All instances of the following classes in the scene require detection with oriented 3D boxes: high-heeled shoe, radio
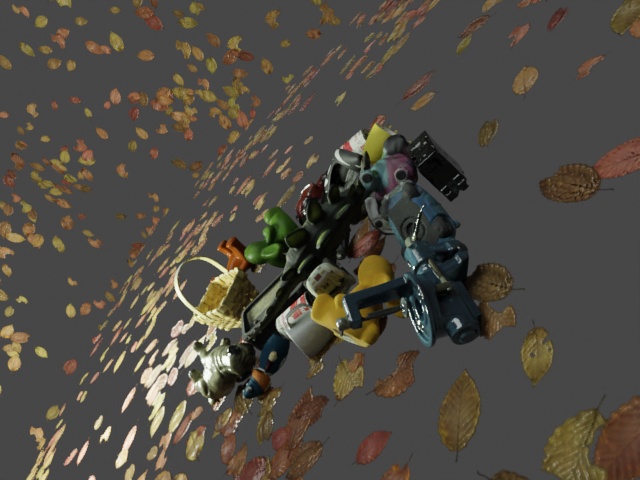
[{"bbox_3d":[0.058,-0.157,1.413,0.249,0.086,0.145,-149,77,-83],"label":"high-heeled shoe"},{"bbox_3d":[-0.095,0.158,1.308,0.229,0.073,0.131,-46,24,16],"label":"radio"}]

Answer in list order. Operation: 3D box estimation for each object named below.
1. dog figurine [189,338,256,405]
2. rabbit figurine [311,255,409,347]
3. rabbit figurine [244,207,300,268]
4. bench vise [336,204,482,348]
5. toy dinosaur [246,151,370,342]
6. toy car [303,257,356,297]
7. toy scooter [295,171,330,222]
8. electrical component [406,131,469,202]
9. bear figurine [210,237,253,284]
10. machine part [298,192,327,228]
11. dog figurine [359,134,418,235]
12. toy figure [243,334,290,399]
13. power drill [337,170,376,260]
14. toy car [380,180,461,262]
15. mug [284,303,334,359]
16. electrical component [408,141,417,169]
[{"bbox_3d":[-0.218,0.318,1.262,0.121,0.172,0.191,-14,9,-33],"label":"dog figurine"},{"bbox_3d":[0.085,0.102,0.996,0.162,0.121,0.173,-4,52,55],"label":"rabbit figurine"},{"bbox_3d":[-0.130,0.018,1.532,0.170,0.121,0.159,-39,44,-6],"label":"rabbit figurine"},{"bbox_3d":[0.135,0.082,0.851,0.241,0.128,0.224,-16,56,-6],"label":"bench vise"},{"bbox_3d":[-0.011,0.012,1.129,0.471,0.105,0.198,-61,-17,-6],"label":"toy dinosaur"},{"bbox_3d":[0.025,0.088,1.097,0.073,0.056,0.201,-48,-21,2],"label":"toy car"},{"bbox_3d":[-0.026,-0.115,1.578,0.135,0.075,0.184,-25,33,55],"label":"toy scooter"},{"bbox_3d":[0.236,-0.156,1.092,0.058,0.114,0.134,-41,27,20],"label":"electrical component"},{"bbox_3d":[-0.298,0.105,1.703,0.196,0.132,0.120,-55,20,-22],"label":"bear figurine"},{"bbox_3d":[-0.003,-0.076,1.360,0.139,0.039,0.084,-44,27,28],"label":"machine part"},{"bbox_3d":[0.170,-0.125,1.169,0.109,0.191,0.219,-7,19,22],"label":"dog figurine"},{"bbox_3d":[-0.119,0.285,1.193,0.058,0.064,0.154,21,76,26],"label":"toy figure"},{"bbox_3d":[0.082,-0.065,1.312,0.207,0.086,0.232,-56,19,10],"label":"power drill"},{"bbox_3d":[0.192,-0.032,1.002,0.103,0.162,0.109,-9,-29,-51],"label":"toy car"},{"bbox_3d":[-0.016,0.172,1.113,0.107,0.109,0.081,-40,17,-8],"label":"mug"},{"bbox_3d":[0.203,-0.194,1.296,0.102,0.045,0.078,-22,37,51],"label":"electrical component"}]
